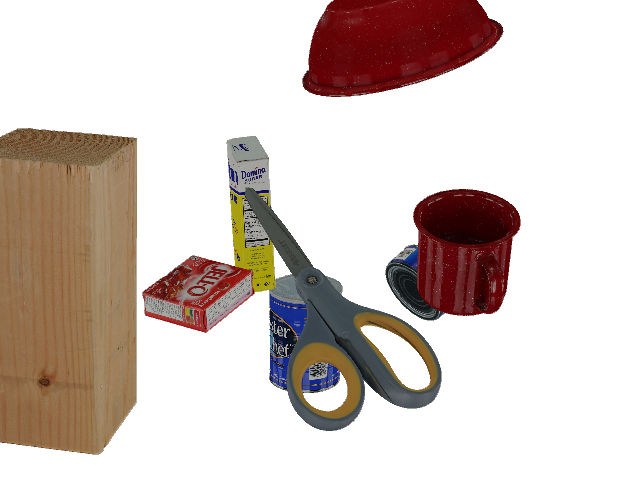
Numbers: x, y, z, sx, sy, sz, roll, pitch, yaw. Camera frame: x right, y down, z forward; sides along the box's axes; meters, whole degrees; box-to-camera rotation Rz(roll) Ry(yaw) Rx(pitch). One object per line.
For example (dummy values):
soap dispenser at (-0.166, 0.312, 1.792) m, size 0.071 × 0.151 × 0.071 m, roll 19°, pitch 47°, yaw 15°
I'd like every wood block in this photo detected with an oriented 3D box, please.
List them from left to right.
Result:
wood block at (-0.184, 0.033, 0.749) m, size 0.091 × 0.206 × 0.090 m, roll 6°, pitch 18°, yaw 7°

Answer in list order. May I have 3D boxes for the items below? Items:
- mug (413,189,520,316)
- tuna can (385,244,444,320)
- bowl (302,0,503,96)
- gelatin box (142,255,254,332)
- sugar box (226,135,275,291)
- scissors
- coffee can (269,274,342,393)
mug at (0.132, 0.019, 0.939) m, size 0.093 × 0.081 × 0.117 m, roll -12°, pitch 36°, yaw -16°
tuna can at (0.115, 0.049, 1.212) m, size 0.033 × 0.086 × 0.086 m, roll -39°, pitch 19°, yaw -25°
bowl at (0.056, -0.167, 0.827) m, size 0.162 × 0.055 × 0.162 m, roll -15°, pitch 23°, yaw 7°
gelatin box at (-0.118, 0.050, 1.041) m, size 0.073 × 0.030 × 0.089 m, roll 13°, pitch 31°, yaw 26°
sugar box at (-0.087, -0.033, 1.331) m, size 0.048 × 0.176 × 0.093 m, roll -9°, pitch 24°, yaw -10°
scissors at (-0.015, 0.041, 0.646) m, size 0.096 × 0.016 × 0.202 m, roll -34°, pitch 55°, yaw -27°
coffee can at (-0.021, 0.129, 1.501) m, size 0.103 × 0.140 × 0.103 m, roll 1°, pitch 18°, yaw 0°
